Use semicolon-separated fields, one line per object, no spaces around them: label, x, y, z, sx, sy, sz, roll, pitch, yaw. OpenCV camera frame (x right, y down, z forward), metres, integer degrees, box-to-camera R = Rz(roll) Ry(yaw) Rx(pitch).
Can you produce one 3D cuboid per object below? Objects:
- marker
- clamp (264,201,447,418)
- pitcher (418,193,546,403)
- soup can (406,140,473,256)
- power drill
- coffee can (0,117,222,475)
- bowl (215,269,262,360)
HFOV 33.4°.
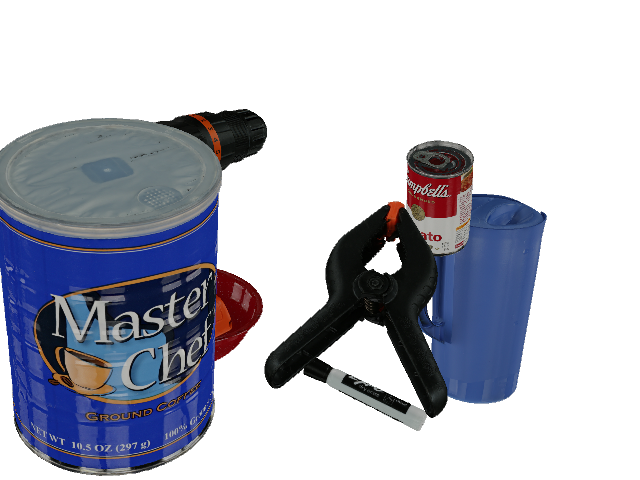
marker;0.037;0.134;0.947;0.121;0.020;0.020;25;7;16
clamp;0.027;0.044;0.738;0.120;0.171;0.039;6;-42;-1
pitcher;0.187;0.073;1.302;0.149;0.243;0.144;7;20;13
soup can;0.122;-0.043;1.107;0.068;0.102;0.068;-2;37;1
power drill;-0.112;-0.009;0.867;0.057;0.188;0.184;16;25;38
coffee can;-0.100;0.026;0.513;0.103;0.140;0.103;3;32;-2
bowl;-0.142;0.085;1.106;0.162;0.055;0.162;5;27;-3
